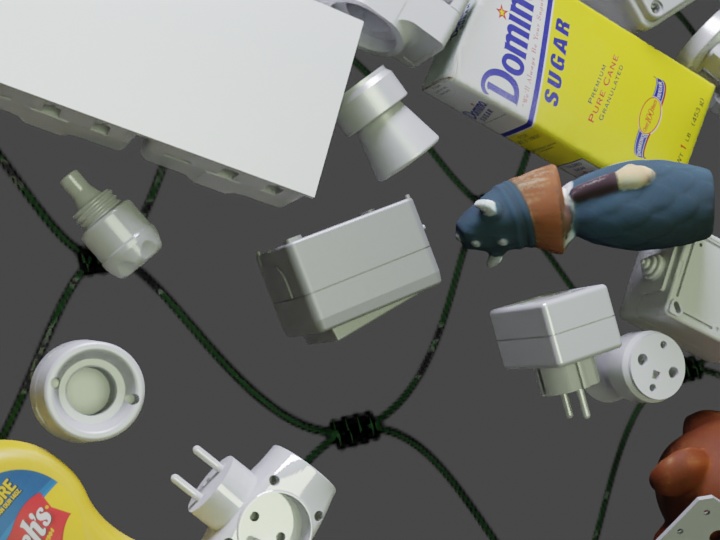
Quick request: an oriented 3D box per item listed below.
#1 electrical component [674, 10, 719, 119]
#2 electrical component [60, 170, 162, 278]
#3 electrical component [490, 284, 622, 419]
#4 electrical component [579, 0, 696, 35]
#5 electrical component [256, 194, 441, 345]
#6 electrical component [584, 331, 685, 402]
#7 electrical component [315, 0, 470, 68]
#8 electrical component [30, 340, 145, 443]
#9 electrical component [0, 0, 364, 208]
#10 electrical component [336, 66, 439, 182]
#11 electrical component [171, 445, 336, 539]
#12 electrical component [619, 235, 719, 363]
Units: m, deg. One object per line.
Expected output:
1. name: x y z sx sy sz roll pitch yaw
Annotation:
1. electrical component: 0.251 -0.140 0.728 0.058 0.078 0.057 -41 78 -19
2. electrical component: -0.136 -0.027 0.577 0.035 0.035 0.061 -43 98 -20
3. electrical component: 0.123 0.054 0.655 0.047 0.066 0.076 -15 90 -23
4. electrical component: 0.189 -0.224 0.719 0.109 0.056 0.108 -34 97 -22
5. electrical component: 0.000 0.000 0.614 0.096 0.062 0.061 -22 92 -23
6. electrical component: 0.171 0.061 0.679 0.045 0.055 0.045 3 83 -22
7. electrical component: 0.014 -0.167 0.645 0.089 0.050 0.055 33 73 -16
8. electrical component: -0.141 0.063 0.558 0.055 0.047 0.055 3 83 -22
9. electrical component: -0.105 -0.114 0.586 0.186 0.060 0.105 19 77 -19
10. electrical component: 0.014 -0.087 0.639 0.045 0.045 0.055 -39 98 -21
11. electrical component: -0.066 0.128 0.582 0.079 0.044 0.077 41 71 -13
12. electrical component: 0.215 0.015 0.699 0.096 0.061 0.061 25 76 -17
